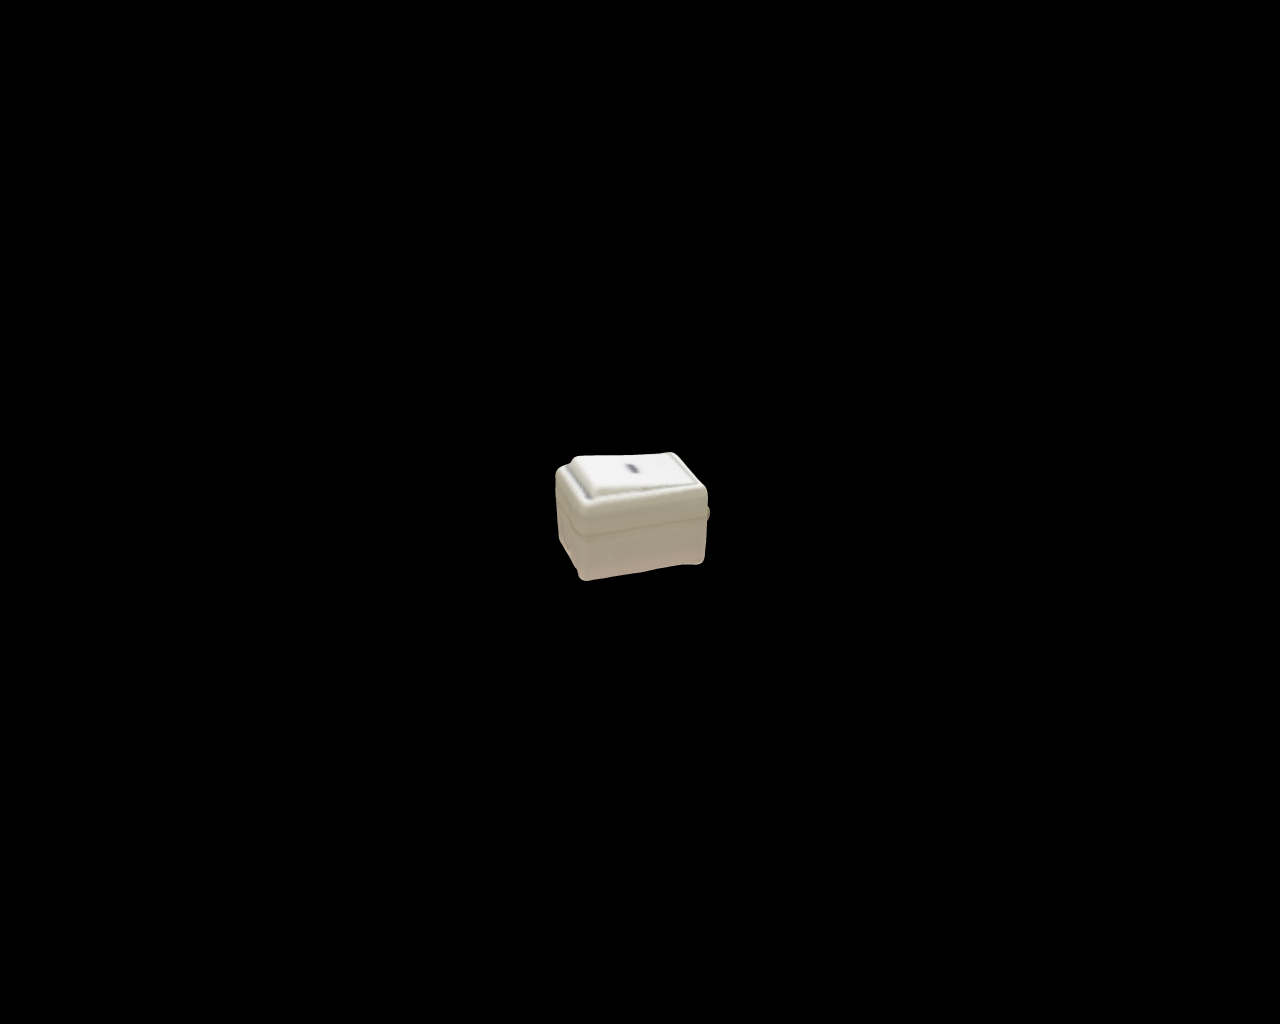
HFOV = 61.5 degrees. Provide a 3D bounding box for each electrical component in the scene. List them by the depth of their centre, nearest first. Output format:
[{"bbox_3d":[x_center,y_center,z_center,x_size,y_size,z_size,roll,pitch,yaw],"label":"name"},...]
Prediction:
[{"bbox_3d":[0.001,-0.003,0.650,0.096,0.061,0.062,-8,28,-16],"label":"electrical component"}]
